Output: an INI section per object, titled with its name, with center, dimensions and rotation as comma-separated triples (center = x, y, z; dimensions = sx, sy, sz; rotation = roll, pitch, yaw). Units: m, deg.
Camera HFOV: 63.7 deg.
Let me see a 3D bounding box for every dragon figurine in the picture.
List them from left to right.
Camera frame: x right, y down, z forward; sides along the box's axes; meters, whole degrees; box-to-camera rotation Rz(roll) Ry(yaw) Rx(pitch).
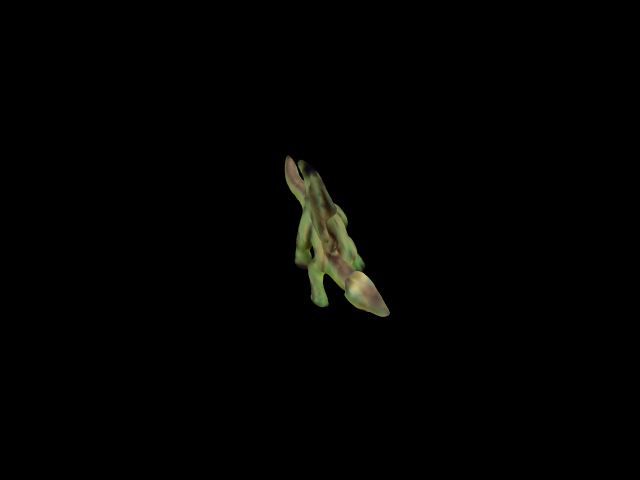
[dragon figurine]
center = 0.003, -0.043, 0.850
dimensions = 0.123, 0.417, 0.237
rotation = -21, -27, -11
